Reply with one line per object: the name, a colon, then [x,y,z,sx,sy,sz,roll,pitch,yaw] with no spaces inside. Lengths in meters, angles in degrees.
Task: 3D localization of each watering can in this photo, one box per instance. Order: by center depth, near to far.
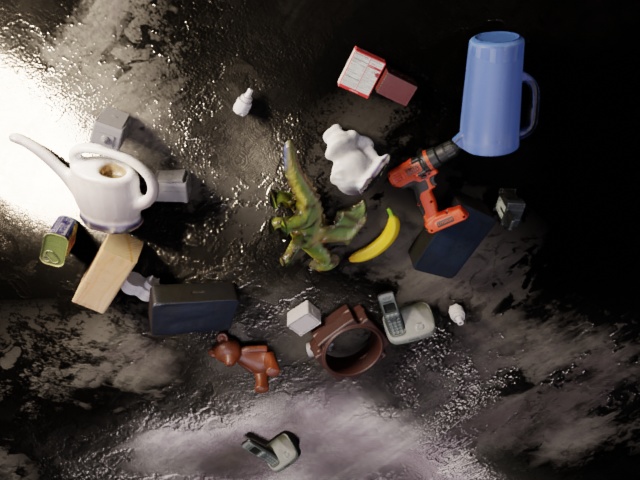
watering can: [-0.534,-0.132,1.191,0.348,0.106,0.219,14,128,5]

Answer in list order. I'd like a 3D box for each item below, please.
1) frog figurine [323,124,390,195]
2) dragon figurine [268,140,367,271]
frog figurine: [0.067,-0.186,1.197,0.160,0.122,0.137,38,96,11]
dragon figurine: [0.004,-0.065,1.289,0.243,0.125,0.401,-6,130,-21]
